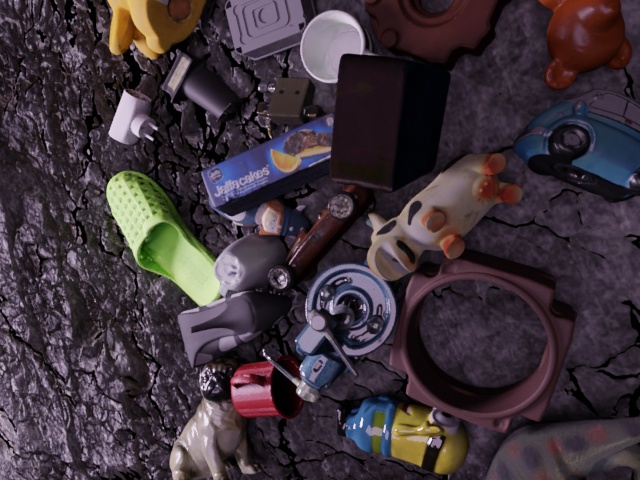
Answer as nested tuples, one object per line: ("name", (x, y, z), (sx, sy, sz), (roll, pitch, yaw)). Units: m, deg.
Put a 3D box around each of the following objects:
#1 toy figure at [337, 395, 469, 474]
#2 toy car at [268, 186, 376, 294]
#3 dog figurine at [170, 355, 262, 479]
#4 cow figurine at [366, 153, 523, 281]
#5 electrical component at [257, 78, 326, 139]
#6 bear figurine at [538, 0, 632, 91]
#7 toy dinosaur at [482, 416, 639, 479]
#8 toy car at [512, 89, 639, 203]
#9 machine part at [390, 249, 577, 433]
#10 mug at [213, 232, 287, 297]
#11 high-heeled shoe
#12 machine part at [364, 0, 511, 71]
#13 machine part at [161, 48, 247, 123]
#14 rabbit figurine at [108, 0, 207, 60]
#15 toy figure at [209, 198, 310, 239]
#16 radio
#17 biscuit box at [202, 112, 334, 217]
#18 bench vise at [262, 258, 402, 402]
("toy figure", (0.114, 0.266, 0.745), (0.180, 0.082, 0.089), (1, 110, 18))
("toy car", (-0.002, -0.002, 0.744), (0.053, 0.089, 0.202), (46, 114, 9))
("dog figurine", (-0.185, 0.289, 0.877), (0.172, 0.121, 0.190), (-12, 80, 21))
("cow figurine", (0.135, -0.028, 0.663), (0.195, 0.127, 0.085), (-43, 109, -2))
("electrical component", (-0.041, -0.185, 0.757), (0.102, 0.045, 0.078), (2, 71, 20))
("bear figurine", (0.273, -0.271, 0.562), (0.120, 0.132, 0.195), (-16, 86, -3))
("toy dinosaur", (0.273, 0.311, 0.670), (0.192, 0.131, 0.404), (29, 103, 16))
("toy car", (0.306, -0.111, 0.590), (0.162, 0.109, 0.103), (23, 89, 9))
("machine part", (0.200, 0.123, 0.680), (0.202, 0.087, 0.200), (17, 105, 18))
("mug", (-0.114, 0.041, 0.789), (0.109, 0.107, 0.081), (-45, 79, 21))
("high-heeled shoe", (-0.133, 0.129, 0.815), (0.248, 0.145, 0.086), (135, 119, -67))
("machine part", (0.143, -0.299, 0.651), (0.180, 0.056, 0.179), (4, 100, 21))
("machine part", (-0.177, -0.226, 0.811), (0.139, 0.039, 0.084), (35, 102, 16))
("rabbit figurine", (-0.257, -0.352, 0.798), (0.173, 0.122, 0.162), (35, 120, 29))
("toy figure", (-0.090, -0.041, 0.794), (0.155, 0.058, 0.064), (22, 144, 17))
("radio", (0.086, -0.134, 0.610), (0.073, 0.229, 0.131), (13, 109, 21))
("biscuit box", (-0.056, -0.100, 0.732), (0.203, 0.062, 0.059), (-23, 78, 8))
("bench vise", (0.015, 0.117, 0.686), (0.129, 0.240, 0.223), (44, 96, 14))
